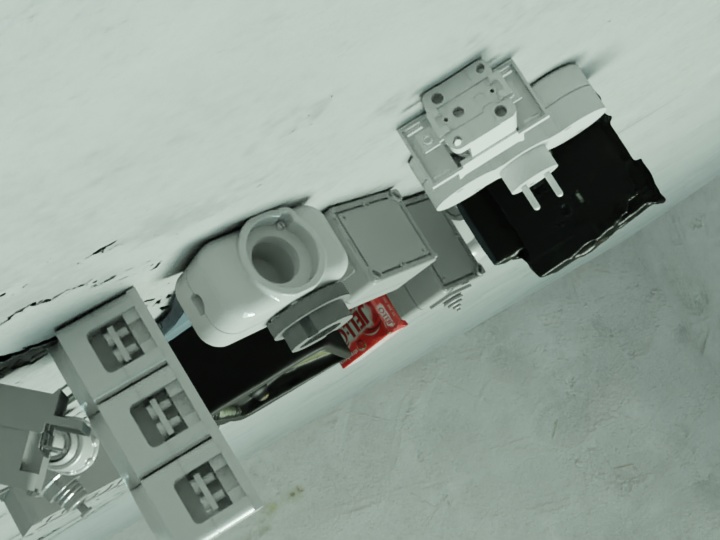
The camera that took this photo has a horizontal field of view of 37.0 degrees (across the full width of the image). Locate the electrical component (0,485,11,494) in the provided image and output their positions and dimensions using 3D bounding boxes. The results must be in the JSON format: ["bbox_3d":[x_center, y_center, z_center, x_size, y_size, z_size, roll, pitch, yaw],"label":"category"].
[{"bbox_3d":[-0.280,0.144,0.748,0.077,0.043,0.079,-37,170,33],"label":"electrical component"}]

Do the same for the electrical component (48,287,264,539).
[{"bbox_3d":[-0.125,0.098,0.658,0.062,0.150,0.089,-30,171,-14],"label":"electrical component"}]

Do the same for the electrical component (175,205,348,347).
[{"bbox_3d":[-0.058,0.001,0.664,0.095,0.053,0.059,-25,170,-36],"label":"electrical component"}]

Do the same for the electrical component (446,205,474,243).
[{"bbox_3d":[0.082,-0.049,0.913,0.044,0.044,0.065,-30,167,-7],"label":"electrical component"}]

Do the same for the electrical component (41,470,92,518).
[{"bbox_3d":[-0.263,0.182,0.934,0.040,0.078,0.040,-44,175,-5],"label":"electrical component"}]

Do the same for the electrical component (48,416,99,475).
[{"bbox_3d":[-0.241,0.139,0.859,0.048,0.048,0.062,-31,165,1],"label":"electrical component"}]

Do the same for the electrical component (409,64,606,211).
[{"bbox_3d":[0.111,-0.077,0.738,0.138,0.073,0.052,-30,171,-8],"label":"electrical component"}]

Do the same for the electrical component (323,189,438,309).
[{"bbox_3d":[-0.004,-0.010,0.764,0.061,0.061,0.096,-38,169,38],"label":"electrical component"}]

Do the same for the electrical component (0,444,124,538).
[{"bbox_3d":[-0.273,0.192,1.000,0.113,0.057,0.078,-26,170,-32],"label":"electrical component"}]

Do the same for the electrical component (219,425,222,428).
[{"bbox_3d":[-0.163,0.129,0.990,0.044,0.065,0.044,-37,157,-19],"label":"electrical component"}]

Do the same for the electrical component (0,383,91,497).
[{"bbox_3d":[-0.206,0.099,0.639,0.081,0.063,0.042,12,165,-4],"label":"electrical component"}]

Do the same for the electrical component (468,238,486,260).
[{"bbox_3d":[0.070,-0.014,1.004,0.095,0.059,0.054,-34,171,17],"label":"electrical component"}]

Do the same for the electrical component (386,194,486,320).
[{"bbox_3d":[0.048,-0.004,0.858,0.061,0.096,0.062,-38,169,39],"label":"electrical component"}]

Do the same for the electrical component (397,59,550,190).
[{"bbox_3d":[0.065,-0.088,0.625,0.081,0.042,0.064,-32,170,3],"label":"electrical component"}]
